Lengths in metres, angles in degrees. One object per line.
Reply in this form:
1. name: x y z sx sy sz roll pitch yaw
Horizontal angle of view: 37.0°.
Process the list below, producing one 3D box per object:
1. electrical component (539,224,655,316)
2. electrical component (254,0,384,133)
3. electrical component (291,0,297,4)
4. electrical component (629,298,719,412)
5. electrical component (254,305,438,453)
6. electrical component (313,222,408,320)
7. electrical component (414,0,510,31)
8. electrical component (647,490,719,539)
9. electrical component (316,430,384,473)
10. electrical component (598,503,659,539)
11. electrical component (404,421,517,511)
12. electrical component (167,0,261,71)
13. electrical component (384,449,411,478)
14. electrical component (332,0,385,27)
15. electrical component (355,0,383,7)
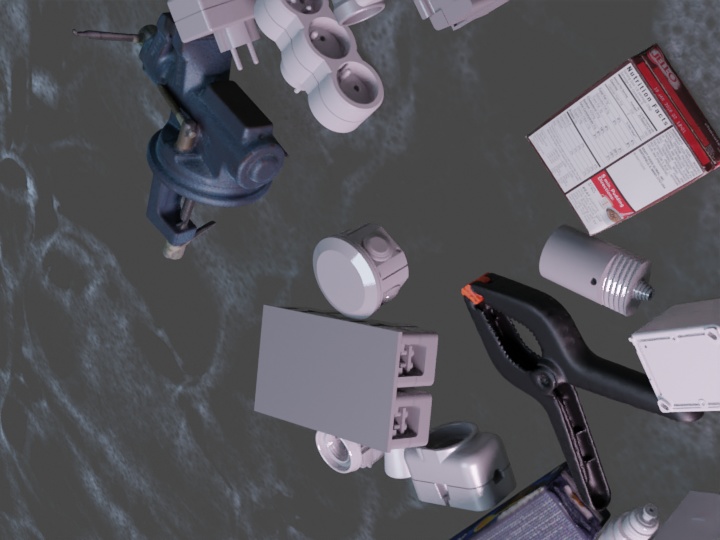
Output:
1. electrical component: 0.176 0.002 0.779 0.081 0.043 0.043 28 133 35
2. electrical component: -0.042 -0.175 0.903 0.138 0.052 0.074 58 143 3
3. electrical component: -0.056 -0.252 0.848 0.043 0.077 0.079 3 116 48
4. electrical component: 0.238 0.056 0.736 0.096 0.061 0.061 -15 102 60
5. electrical component: -0.014 0.097 1.011 0.186 0.060 0.105 9 94 46
6. electrical component: 0.000 0.000 0.971 0.080 0.051 0.080 28 132 35
7. electrical component: 0.057 -0.233 0.743 0.079 0.063 0.121 -20 98 52
8. electrical component: 0.252 0.208 0.785 0.062 0.096 0.061 -5 109 51
9. electrical component: -0.007 0.168 1.085 0.058 0.057 0.078 20 128 40
10. electrical component: 0.221 0.215 0.871 0.040 0.040 0.078 41 138 23
11. electrical component: 0.089 0.177 0.984 0.095 0.054 0.059 -3 111 49
12. electrical component: -0.110 -0.211 0.930 0.047 0.083 0.075 -4 110 50
13. electrical component: 0.040 0.167 1.041 0.045 0.045 0.055 7 118 46
14. electrical component: -0.007 -0.220 0.845 0.040 0.040 0.046 -20 93 52
15. electrical component: 0.007 -0.249 0.800 0.056 0.050 0.089 -23 96 52
